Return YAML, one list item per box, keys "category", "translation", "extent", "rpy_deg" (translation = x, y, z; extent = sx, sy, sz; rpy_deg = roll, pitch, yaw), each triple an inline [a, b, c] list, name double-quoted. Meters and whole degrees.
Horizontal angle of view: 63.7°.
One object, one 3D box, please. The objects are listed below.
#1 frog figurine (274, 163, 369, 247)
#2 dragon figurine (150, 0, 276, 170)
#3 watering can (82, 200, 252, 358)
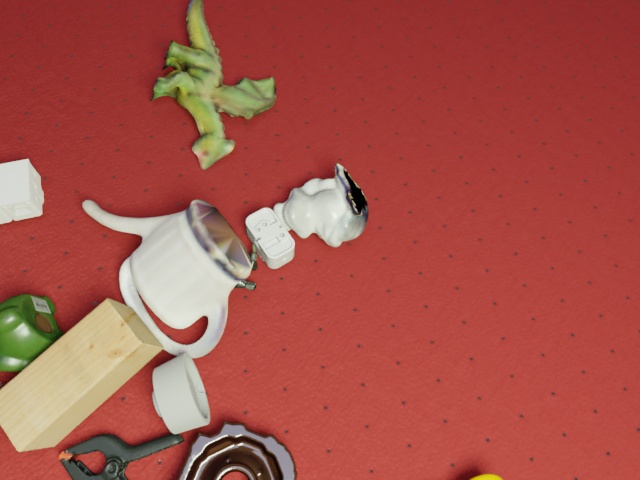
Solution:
- category: "frog figurine"
  translation: [0.003, -0.047, 0.933]
  extent: [0.158, 0.122, 0.139]
  rpy_deg: [-30, 74, 21]
- category: "dragon figurine"
  translation: [-0.208, -0.333, 1.071]
  extent: [0.242, 0.120, 0.418]
  rpy_deg: [19, 63, -14]
- category: "watering can"
  translation: [-0.248, 0.017, 0.838]
  extent: [0.223, 0.104, 0.351]
  rpy_deg: [-39, 76, 11]
